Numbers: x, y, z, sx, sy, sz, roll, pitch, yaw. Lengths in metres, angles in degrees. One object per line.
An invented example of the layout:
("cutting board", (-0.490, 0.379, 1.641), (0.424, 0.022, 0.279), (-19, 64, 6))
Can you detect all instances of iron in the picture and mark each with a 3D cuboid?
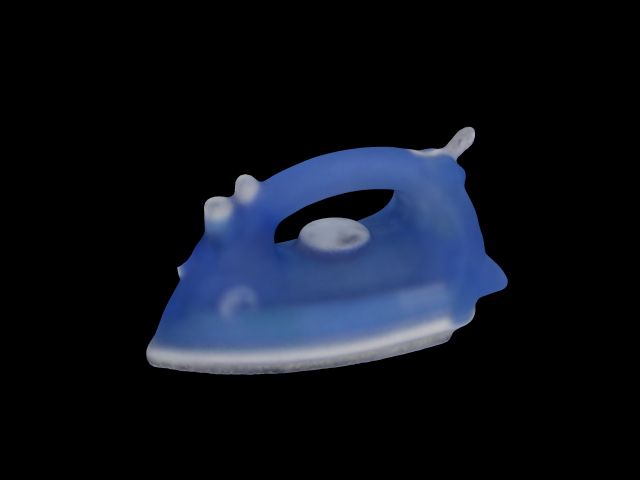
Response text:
("iron", (0.004, 0.001, 0.400), (0.259, 0.141, 0.118), (-10, 28, -20))
